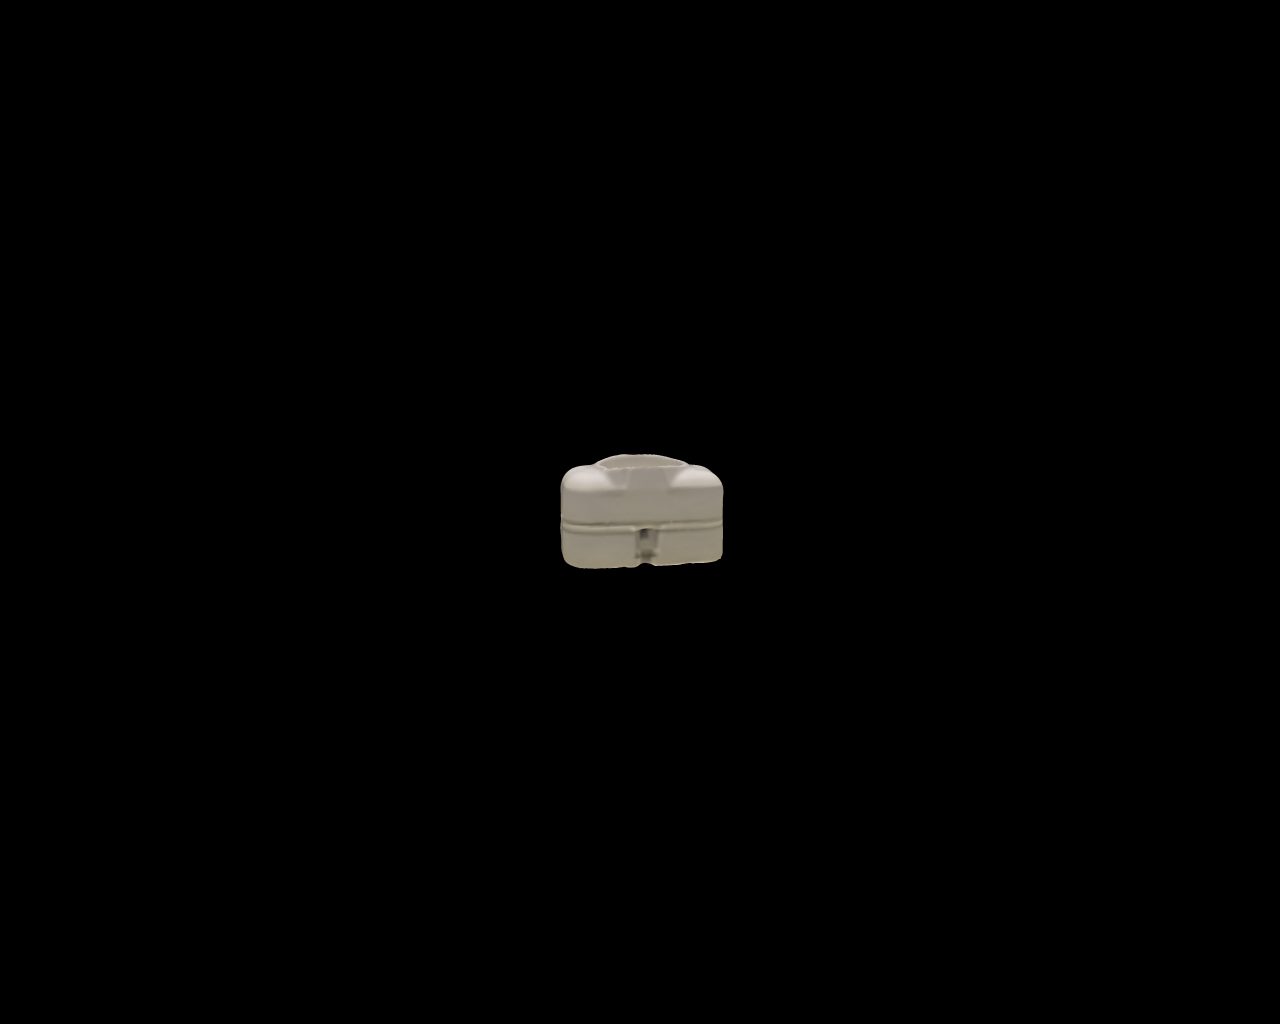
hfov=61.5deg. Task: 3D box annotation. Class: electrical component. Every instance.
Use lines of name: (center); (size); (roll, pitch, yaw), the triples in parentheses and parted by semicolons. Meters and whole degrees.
electrical component: (0.001, -0.003, 0.650); (0.095, 0.059, 0.054); (-1, 12, -7)
